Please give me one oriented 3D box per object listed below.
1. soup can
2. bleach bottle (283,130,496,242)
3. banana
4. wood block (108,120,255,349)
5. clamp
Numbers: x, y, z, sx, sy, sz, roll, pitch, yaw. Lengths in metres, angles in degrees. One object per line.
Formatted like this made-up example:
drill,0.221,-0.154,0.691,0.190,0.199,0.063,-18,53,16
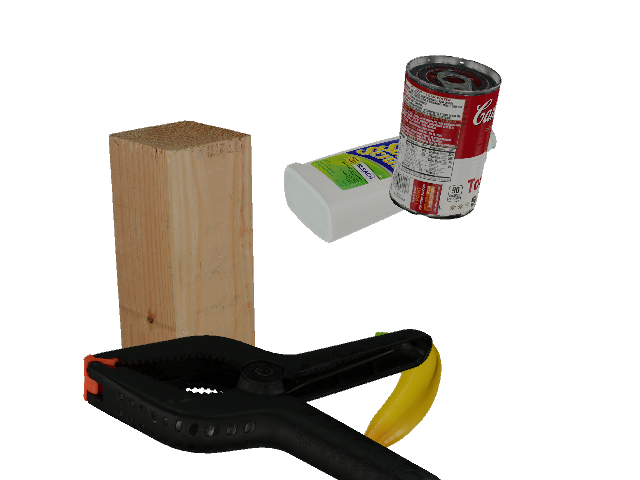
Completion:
soup can,0.089,-0.075,0.777,0.068,0.102,0.068,5,29,-3
bleach bottle,0.089,-0.082,1.219,0.250,0.068,0.103,-23,44,-24
banana,0.082,0.137,1.018,0.070,0.037,0.197,-23,19,16
wood block,-0.119,0.008,0.931,0.091,0.206,0.090,18,25,42
clamp,-0.027,0.085,0.610,0.210,0.036,0.164,9,24,6
